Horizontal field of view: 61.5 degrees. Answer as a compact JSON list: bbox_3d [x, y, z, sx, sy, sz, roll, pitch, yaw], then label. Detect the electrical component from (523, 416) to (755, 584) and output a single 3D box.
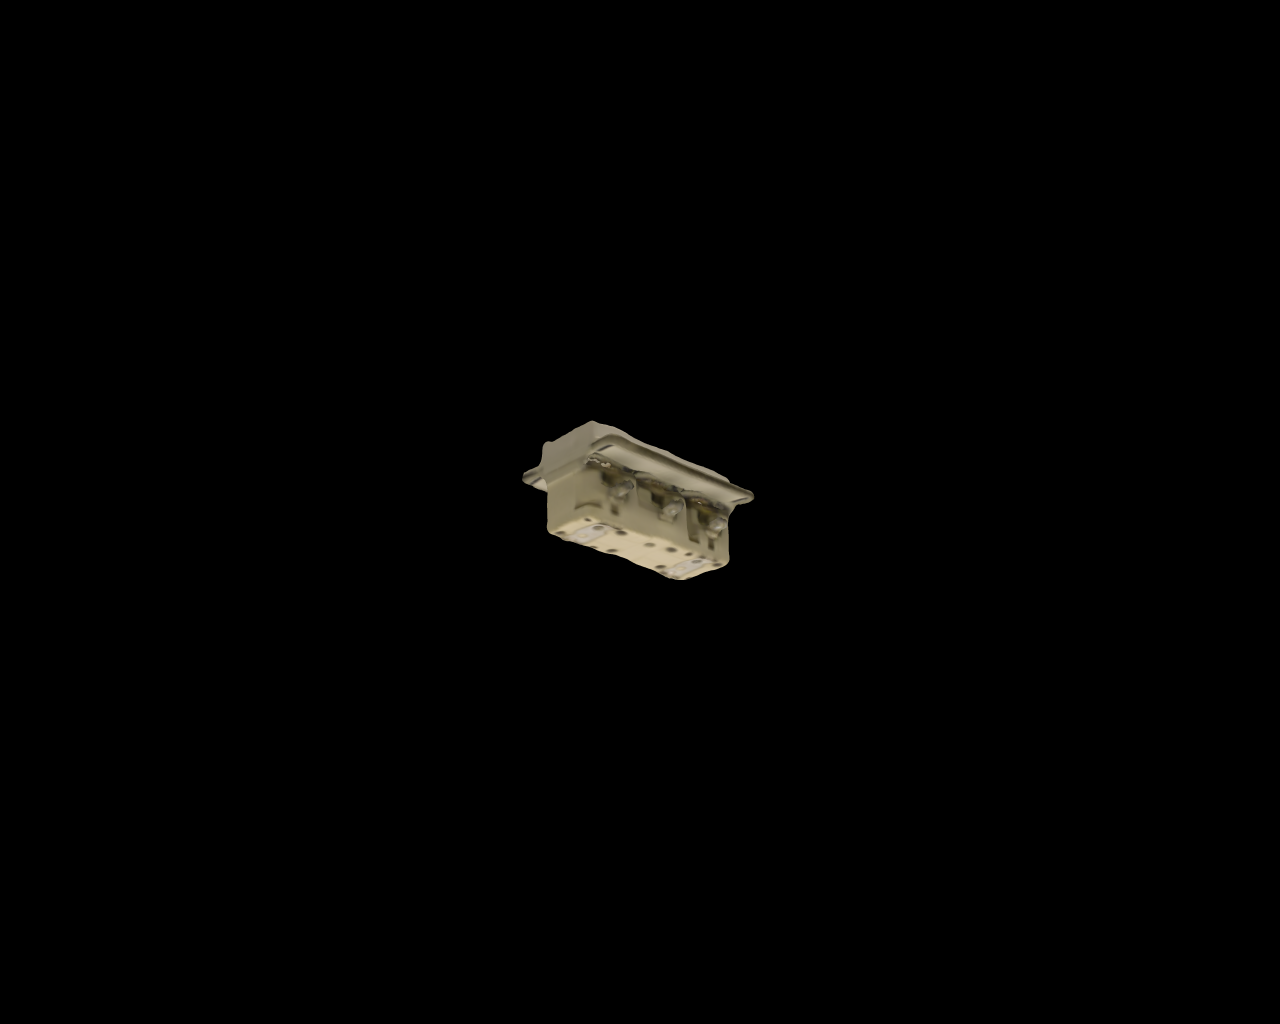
[{"bbox_3d":[0.001,-0.003,0.650,0.078,0.063,0.121,-21,-31,40],"label":"electrical component"}]
